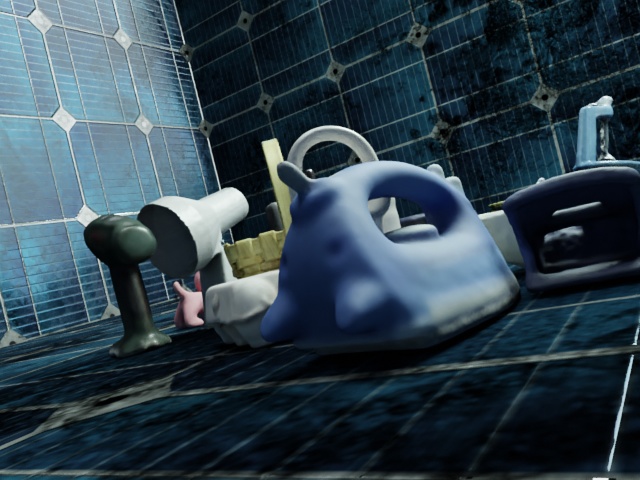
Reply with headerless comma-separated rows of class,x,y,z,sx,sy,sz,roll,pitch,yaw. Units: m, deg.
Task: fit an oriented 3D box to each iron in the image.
iron,0.070,0.000,0.446,0.259,0.141,0.118,-13,-1,-44

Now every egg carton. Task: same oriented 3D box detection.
egg carton,-0.064,0.073,0.622,0.107,0.069,0.150,-14,-1,-28

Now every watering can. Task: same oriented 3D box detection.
watering can,0.030,-0.016,0.541,0.101,0.194,0.172,-14,-1,-33

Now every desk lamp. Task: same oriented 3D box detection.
desk lamp,-0.162,0.027,0.890,0.117,0.213,0.204,-14,-1,38

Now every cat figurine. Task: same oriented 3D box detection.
cat figurine,-0.212,0.091,1.043,0.067,0.118,0.128,-14,-1,42

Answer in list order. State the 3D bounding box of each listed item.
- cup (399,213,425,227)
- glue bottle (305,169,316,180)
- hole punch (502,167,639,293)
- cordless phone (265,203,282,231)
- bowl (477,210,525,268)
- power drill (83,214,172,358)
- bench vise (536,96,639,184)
cup,0.140,0.012,0.818,0.117,0.095,0.092,-14,-1,7
glue bottle,0.006,0.002,0.661,0.037,0.173,0.078,-14,-1,24
hole punch,0.214,-0.010,0.477,0.108,0.091,0.101,-14,-1,27
cordless phone,-0.078,0.024,1.115,0.094,0.185,0.147,-14,-1,-32
bowl,0.253,-0.009,0.617,0.167,0.075,0.167,-14,-1,0
power drill,-0.287,0.060,0.832,0.076,0.208,0.229,-14,-1,-35
bench vise,0.471,-0.132,0.987,0.208,0.220,0.121,-14,-1,-24
